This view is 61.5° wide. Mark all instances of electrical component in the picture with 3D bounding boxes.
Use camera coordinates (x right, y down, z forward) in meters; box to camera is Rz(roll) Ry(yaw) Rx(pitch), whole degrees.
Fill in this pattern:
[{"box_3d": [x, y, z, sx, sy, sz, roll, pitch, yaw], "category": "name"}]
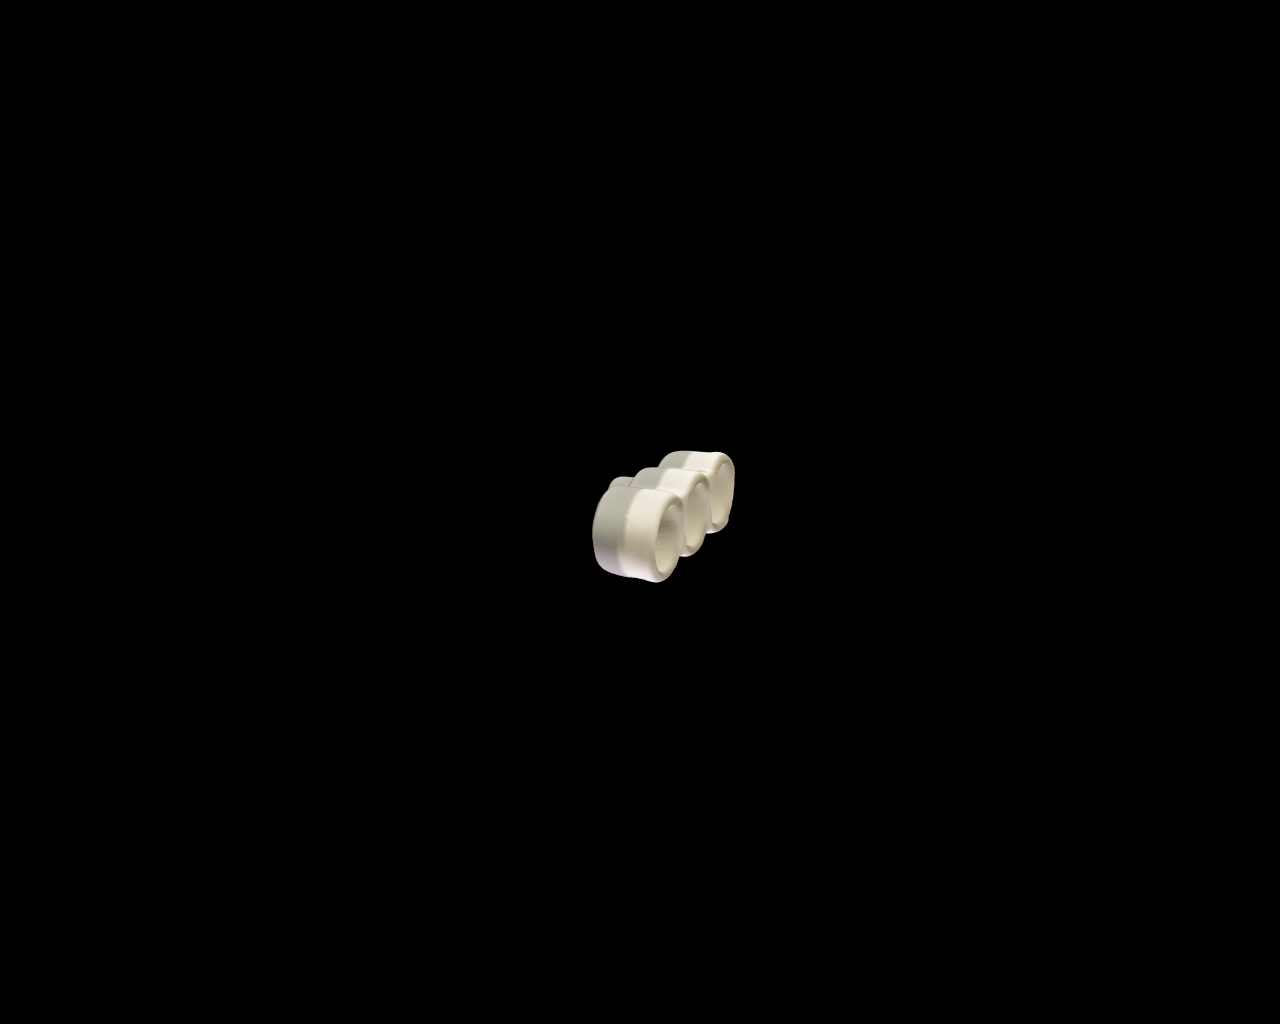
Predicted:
[{"box_3d": [0.001, -0.003, 0.650, 0.074, 0.052, 0.138, 8, 20, 22], "category": "electrical component"}]
